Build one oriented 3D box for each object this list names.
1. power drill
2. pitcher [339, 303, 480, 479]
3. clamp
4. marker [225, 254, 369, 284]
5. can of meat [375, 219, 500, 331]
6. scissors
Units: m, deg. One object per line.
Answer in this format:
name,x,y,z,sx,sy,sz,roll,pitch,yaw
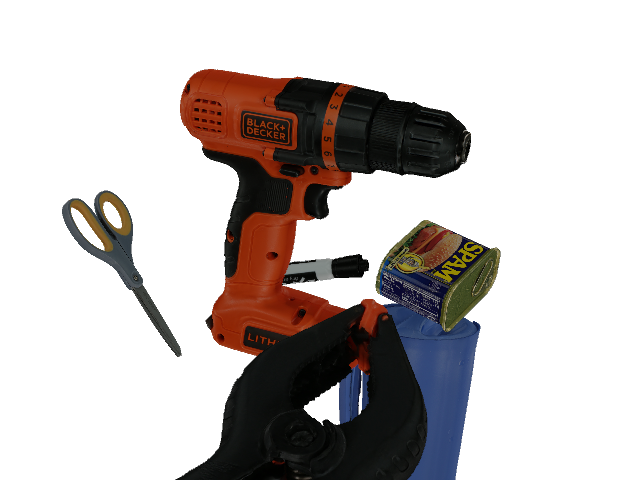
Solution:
power drill,-0.002,-0.011,0.679,0.185,0.188,0.057,13,25,20
pitcher,0.099,0.202,1.233,0.149,0.243,0.145,6,13,7
clamp,0.000,0.091,0.392,0.120,0.039,0.171,26,50,18
marker,-0.019,0.026,0.870,0.121,0.020,0.020,-6,-2,19
can of meat,0.116,0.032,1.056,0.084,0.057,0.101,26,44,28
scissors,-0.201,0.026,1.158,0.016,0.201,0.096,-28,21,32
